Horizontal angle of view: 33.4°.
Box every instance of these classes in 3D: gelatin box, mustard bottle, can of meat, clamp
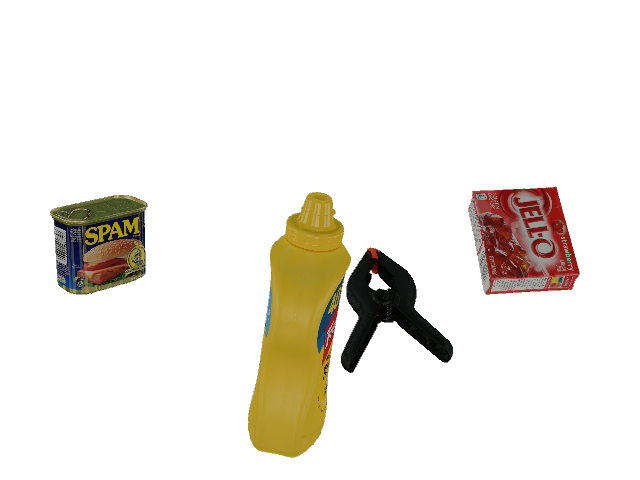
[{"bbox_3d":[0.165,-0.001,0.874,0.073,0.089,0.030,-3,-34,-4],"label":"gelatin box"},{"bbox_3d":[-0.014,0.055,0.782,0.058,0.192,0.096,11,25,7],"label":"mustard bottle"},{"bbox_3d":[-0.236,0.004,1.150,0.101,0.084,0.058,-16,26,-42],"label":"can of meat"},{"bbox_3d":[0.082,0.077,1.186,0.120,0.171,0.039,5,-43,-4],"label":"clamp"}]
